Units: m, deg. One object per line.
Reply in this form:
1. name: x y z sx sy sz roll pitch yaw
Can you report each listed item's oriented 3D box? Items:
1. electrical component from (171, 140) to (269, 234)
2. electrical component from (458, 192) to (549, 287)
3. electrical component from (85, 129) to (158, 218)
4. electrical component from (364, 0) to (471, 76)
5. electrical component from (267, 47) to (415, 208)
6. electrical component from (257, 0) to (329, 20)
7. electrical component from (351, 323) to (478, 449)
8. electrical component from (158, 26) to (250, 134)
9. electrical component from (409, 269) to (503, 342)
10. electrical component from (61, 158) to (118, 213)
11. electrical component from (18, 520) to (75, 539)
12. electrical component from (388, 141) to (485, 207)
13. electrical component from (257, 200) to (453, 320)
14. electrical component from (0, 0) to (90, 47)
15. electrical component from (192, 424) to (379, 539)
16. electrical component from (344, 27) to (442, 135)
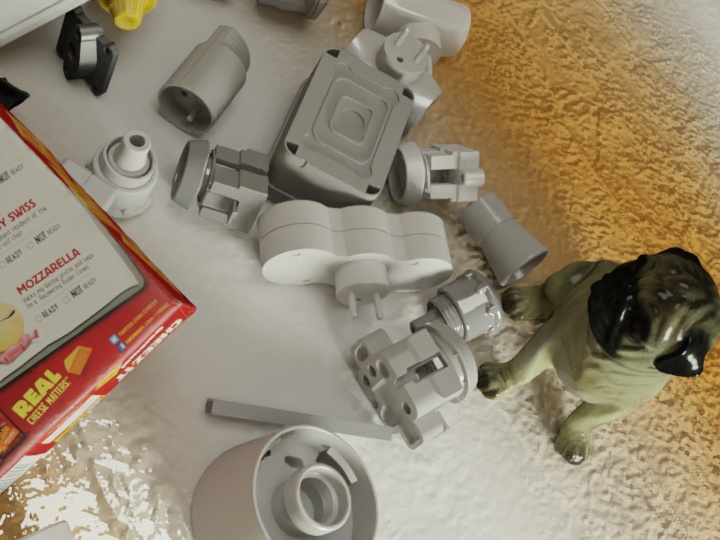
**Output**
1. electrical component: -0.094 -0.059 0.720 0.055 0.048 0.066 17 40 -18
2. electrical component: 0.104 -0.026 0.806 0.044 0.044 0.065 -26 72 -35
3. electrical component: -0.150 -0.066 0.687 0.048 0.062 0.048 12 58 -21
4. electrical component: 0.047 -0.190 0.868 0.077 0.043 0.079 13 58 -20
5. electrical component: -0.017 -0.092 0.772 0.078 0.057 0.113 27 54 -11
6. electrical component: -0.047 -0.237 0.826 0.051 0.080 0.080 10 59 -15
7. electrical component: 0.039 0.070 0.707 0.057 0.058 0.078 -26 77 -29
8. electrical component: -0.104 -0.138 0.763 0.043 0.043 0.081 33 53 -6
9. electrical component: 0.065 0.031 0.754 0.062 0.048 0.048 -25 75 -14
10. electrical component: -0.172 -0.010 0.655 0.076 0.047 0.083 33 53 -9
11. electrical component: -0.164 0.161 0.566 0.040 0.040 0.046 -21 80 -34
12. electrical component: 0.053 -0.072 0.797 0.055 0.066 0.048 -4 105 -18
13. electrical component: 0.000 0.000 0.731 0.138 0.052 0.073 4 61 -25
14. electrical component: -0.235 -0.192 0.687 0.113 0.057 0.078 -26 72 5
15. electrical component: -0.041 0.142 0.637 0.099 0.064 0.099 22 53 -31
16. electrical component: 0.027 -0.153 0.815 0.077 0.079 0.044 40 55 -1
